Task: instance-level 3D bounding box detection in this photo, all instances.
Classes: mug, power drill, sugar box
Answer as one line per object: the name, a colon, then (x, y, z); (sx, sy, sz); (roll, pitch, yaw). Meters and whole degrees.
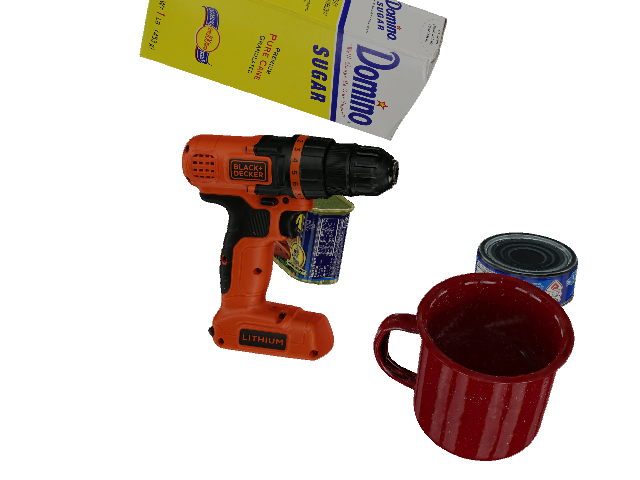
mug: (0.089, 0.078, 0.656); (0.117, 0.081, 0.093); (12, 41, 10)
power drill: (-0.026, 0.003, 0.898); (0.185, 0.188, 0.057); (6, 16, 19)
sugar box: (-0.020, -0.127, 0.671); (0.176, 0.048, 0.093); (20, -29, -5)

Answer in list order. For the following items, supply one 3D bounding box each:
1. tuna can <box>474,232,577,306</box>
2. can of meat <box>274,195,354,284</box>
tuna can: (0.174, 0.025, 0.905); (0.086, 0.034, 0.086); (2, 25, -1)
can of meat: (-0.013, -0.011, 1.104); (0.057, 0.084, 0.102); (-1, 22, -27)
